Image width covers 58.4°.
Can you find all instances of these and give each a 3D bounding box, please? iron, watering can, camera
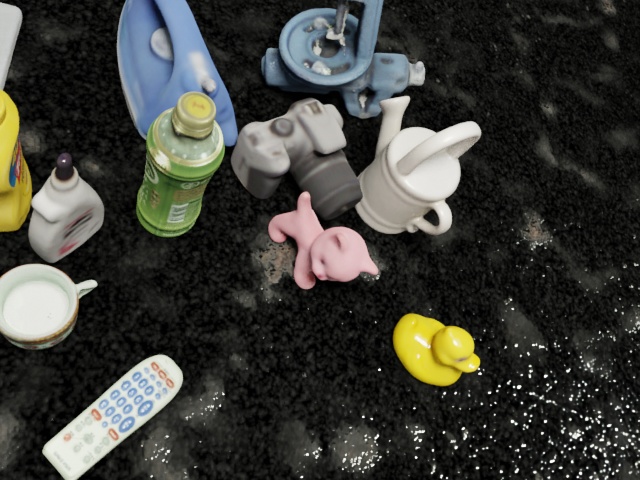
[{"bbox_3d":[-0.176,-0.234,0.673,0.119,0.141,0.258,-17,76,-27],"label":"iron"},{"bbox_3d":[0.117,-0.094,0.705,0.173,0.193,0.101,47,60,1],"label":"watering can"},{"bbox_3d":[-0.014,-0.093,0.705,0.143,0.100,0.137,-26,80,-29],"label":"camera"}]

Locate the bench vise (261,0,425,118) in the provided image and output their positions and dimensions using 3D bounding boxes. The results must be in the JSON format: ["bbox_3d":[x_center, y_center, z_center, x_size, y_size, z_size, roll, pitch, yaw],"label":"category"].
[{"bbox_3d":[0.047,-0.259,0.730,0.208,0.219,0.121,-9,72,-25],"label":"bench vise"}]

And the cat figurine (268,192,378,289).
[{"bbox_3d":[0.006,0.002,0.664,0.067,0.117,0.128,-27,81,-29],"label":"cat figurine"}]

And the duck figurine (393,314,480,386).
[{"bbox_3d":[0.144,0.126,0.688,0.104,0.086,0.078,42,60,-2],"label":"duck figurine"}]

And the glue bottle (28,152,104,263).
[{"bbox_3d":[-0.242,-0.036,0.546,0.037,0.173,0.078,41,60,-2],"label":"glue bottle"}]

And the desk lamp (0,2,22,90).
[{"bbox_3d":[-0.373,-0.222,0.546,0.118,0.213,0.203,9,66,-19],"label":"desk lamp"}]
